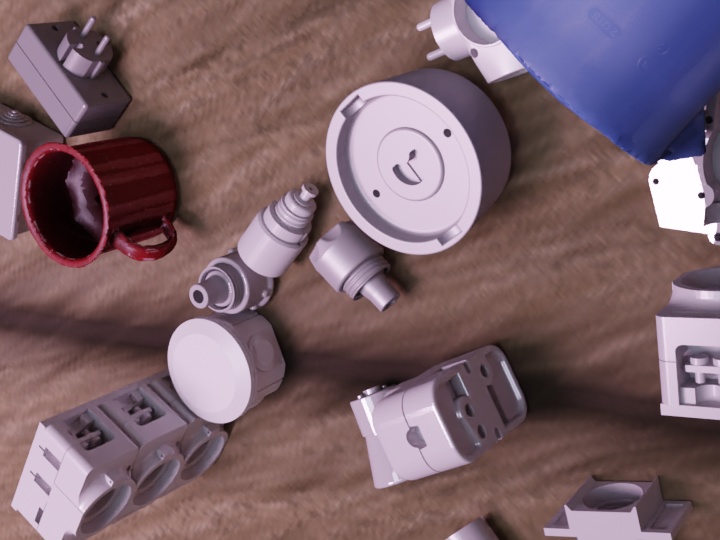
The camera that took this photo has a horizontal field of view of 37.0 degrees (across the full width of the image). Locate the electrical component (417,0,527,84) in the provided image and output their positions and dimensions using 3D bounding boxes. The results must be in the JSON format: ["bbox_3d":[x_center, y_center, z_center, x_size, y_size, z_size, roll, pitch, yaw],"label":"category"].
[{"bbox_3d":[0.068,-0.146,0.628,0.079,0.044,0.077,-17,94,37],"label":"electrical component"}]

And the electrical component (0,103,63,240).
[{"bbox_3d":[-0.296,-0.085,0.893,0.100,0.048,0.099,27,118,26],"label":"electrical component"}]

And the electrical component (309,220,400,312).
[{"bbox_3d":[0.000,0.000,0.719,0.062,0.043,0.043,47,124,13],"label":"electrical component"}]

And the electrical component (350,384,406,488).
[{"bbox_3d":[0.019,0.112,0.741,0.044,0.044,0.065,-25,84,37],"label":"electrical component"}]

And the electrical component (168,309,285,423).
[{"bbox_3d":[-0.100,0.069,0.803,0.080,0.051,0.080,11,110,32],"label":"electrical component"}]

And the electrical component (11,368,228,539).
[{"bbox_3d":[-0.174,0.140,0.813,0.062,0.150,0.089,39,122,21],"label":"electrical component"}]

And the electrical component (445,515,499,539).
[{"bbox_3d":[0.081,0.194,0.724,0.040,0.040,0.046,-44,72,35],"label":"electrical component"}]

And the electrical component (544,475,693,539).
[{"bbox_3d":[0.160,0.164,0.658,0.081,0.042,0.063,-7,101,36],"label":"electrical component"}]

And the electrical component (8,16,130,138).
[{"bbox_3d":[-0.213,-0.158,0.815,0.083,0.047,0.076,53,126,10],"label":"electrical component"}]

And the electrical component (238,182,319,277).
[{"bbox_3d":[-0.053,-0.030,0.749,0.040,0.040,0.078,48,125,13],"label":"electrical component"}]

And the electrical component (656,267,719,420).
[{"bbox_3d":[0.236,0.034,0.538,0.150,0.089,0.061,1,104,34],"label":"electrical component"}]

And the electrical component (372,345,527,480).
[{"bbox_3d":[0.054,0.090,0.676,0.059,0.095,0.053,-26,89,37],"label":"electrical component"}]

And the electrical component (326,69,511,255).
[{"bbox_3d":[0.040,-0.070,0.656,0.108,0.060,0.108,18,123,29],"label":"electrical component"}]

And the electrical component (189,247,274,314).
[{"bbox_3d":[-0.096,0.011,0.777,0.048,0.062,0.048,10,109,31],"label":"electrical component"}]
